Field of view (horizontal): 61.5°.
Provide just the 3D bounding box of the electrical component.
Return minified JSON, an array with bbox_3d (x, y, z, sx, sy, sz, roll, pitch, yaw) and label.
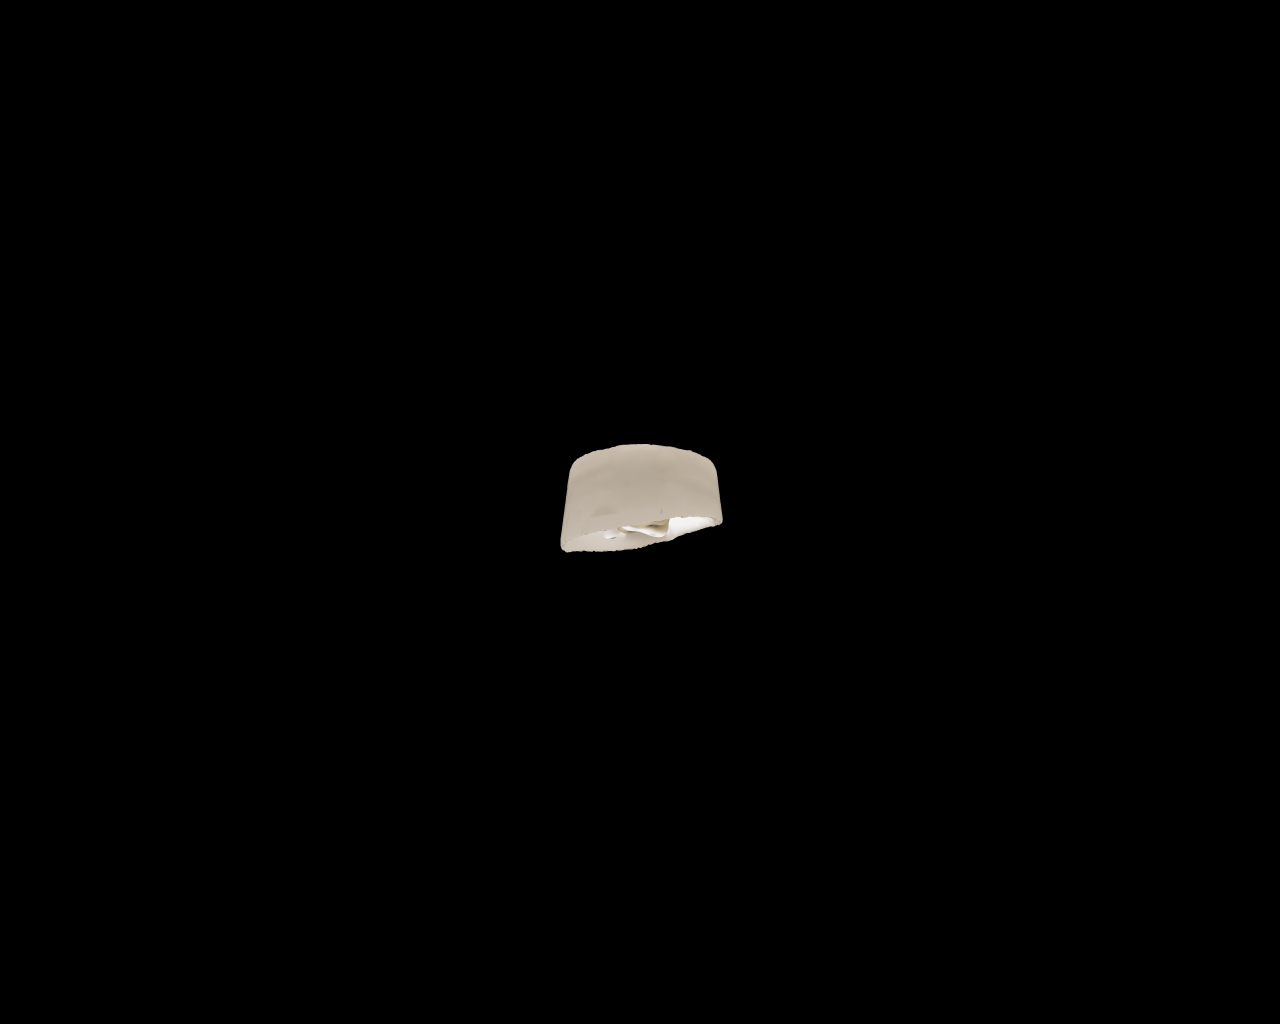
[{"bbox_3d":[0.001,-0.003,0.650,0.099,0.064,0.099,0,-19,0],"label":"electrical component"}]
